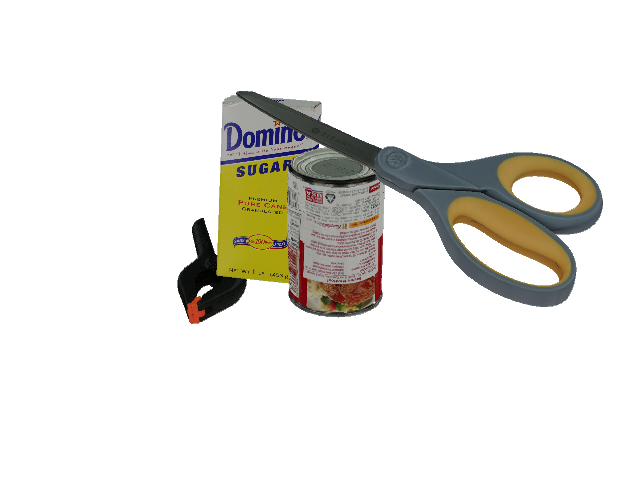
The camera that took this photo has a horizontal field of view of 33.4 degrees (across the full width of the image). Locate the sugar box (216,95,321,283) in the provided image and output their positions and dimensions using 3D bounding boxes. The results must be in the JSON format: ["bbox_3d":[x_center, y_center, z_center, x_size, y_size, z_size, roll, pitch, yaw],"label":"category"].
[{"bbox_3d":[-0.051,-0.050,1.042,0.093,0.176,0.048,5,17,9],"label":"sugar box"}]

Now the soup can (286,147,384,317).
[{"bbox_3d":[0.011,-0.007,0.748,0.068,0.102,0.068,0,24,0],"label":"soup can"}]

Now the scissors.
[{"bbox_3d":[0.057,-0.042,0.544,0.096,0.016,0.202,-34,61,-26],"label":"scissors"}]

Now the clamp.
[{"bbox_3d":[-0.107,0.032,1.243,0.120,0.039,0.171,-2,40,12],"label":"clamp"}]
